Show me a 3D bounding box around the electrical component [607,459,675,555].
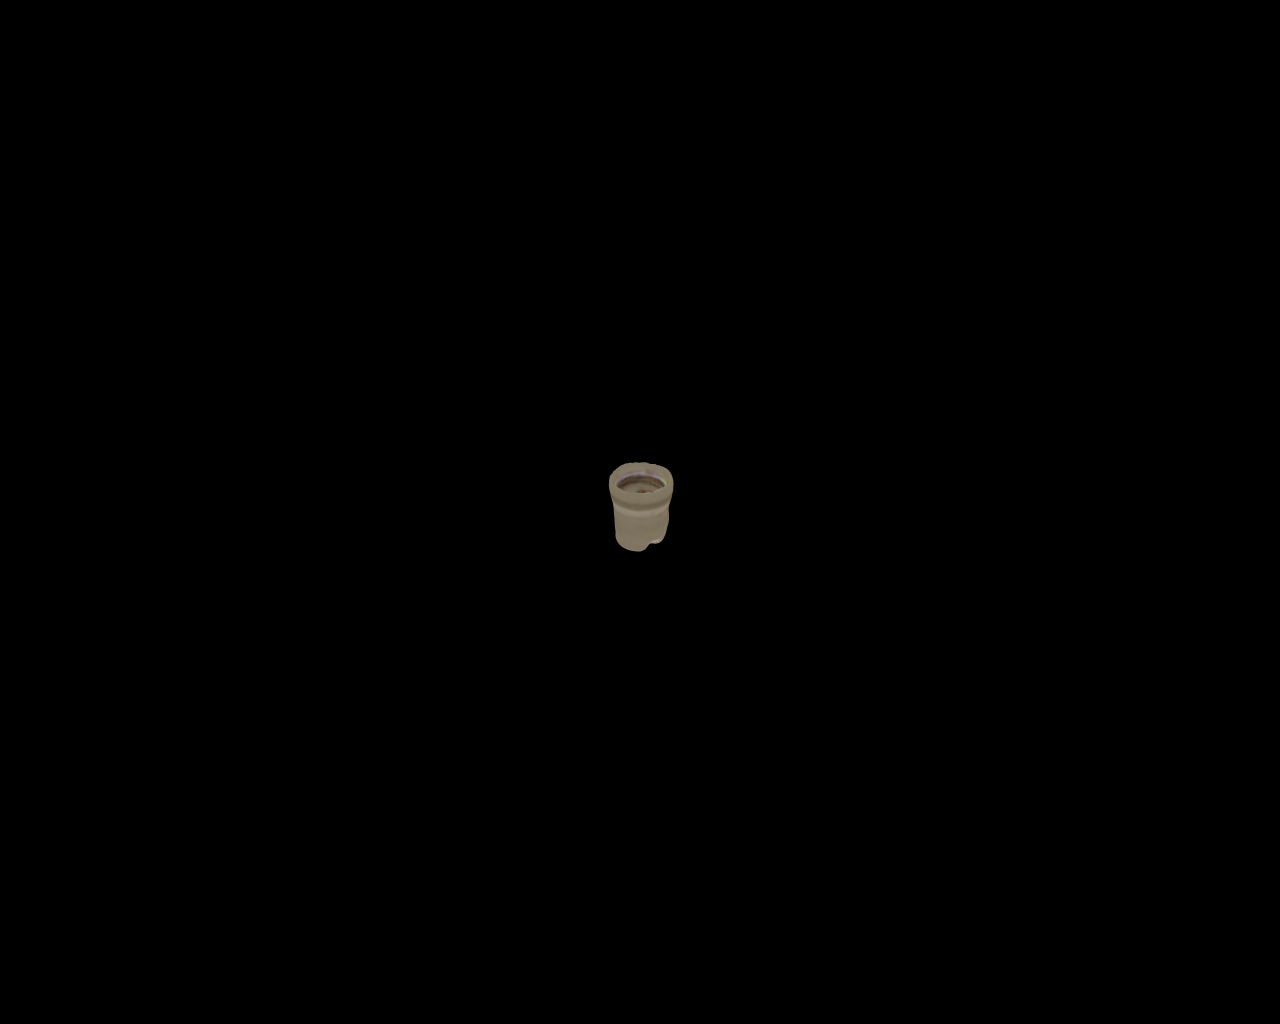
[{"bbox_3d":[0.001,-0.003,0.650,0.040,0.046,0.040,0,33,0],"label":"electrical component"}]
